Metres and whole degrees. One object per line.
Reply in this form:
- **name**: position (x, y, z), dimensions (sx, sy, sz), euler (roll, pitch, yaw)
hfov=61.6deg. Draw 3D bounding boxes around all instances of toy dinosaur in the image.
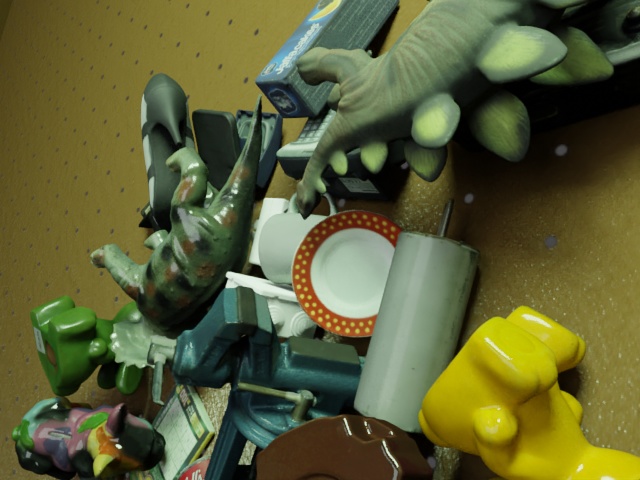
- **toy dinosaur**: position (0.131, -0.176, 0.420), dimensions (0.471, 0.105, 0.199), euler (-49, 55, 22)
- **toy dinosaur**: position (-0.159, 0.026, 0.675), dimensions (0.404, 0.131, 0.192), euler (-47, 69, 29)

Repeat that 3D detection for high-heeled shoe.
- **high-heeled shoe**: position (-0.216, -0.109, 0.778), dimensions (0.248, 0.086, 0.145), euler (104, 147, -46)

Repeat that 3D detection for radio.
- **radio**: position (0.203, -0.170, 0.464), dimensions (0.230, 0.073, 0.131), euler (-14, 66, 41)

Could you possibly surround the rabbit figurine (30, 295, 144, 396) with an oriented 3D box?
- **rabbit figurine**: position (-0.308, 0.150, 0.789), dimensions (0.121, 0.170, 0.159), euler (-2, 100, 46)

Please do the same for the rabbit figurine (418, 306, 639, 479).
- **rabbit figurine**: position (0.157, 0.153, 0.376), dimensions (0.173, 0.122, 0.162), euler (38, 103, 24)

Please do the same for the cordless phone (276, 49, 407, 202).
- **cordless phone**: position (0.045, -0.142, 0.607), dimensions (0.147, 0.088, 0.184), euler (7, 69, 45)

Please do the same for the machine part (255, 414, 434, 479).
- **machine part**: position (0.012, 0.221, 0.402), dimensions (0.179, 0.056, 0.179), euler (-18, 58, 32)

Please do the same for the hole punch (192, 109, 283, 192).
- **hole punch**: position (-0.112, -0.128, 0.756), dimensions (0.142, 0.092, 0.115), euler (19, 120, 44)

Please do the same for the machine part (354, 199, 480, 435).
- **machine part**: position (0.088, 0.081, 0.488), dimensions (0.079, 0.079, 0.243), euler (11, 85, 45)

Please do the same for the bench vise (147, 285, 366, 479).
- **bench vise**: position (-0.070, 0.172, 0.531), dimensions (0.129, 0.223, 0.240), euler (52, 128, 55)

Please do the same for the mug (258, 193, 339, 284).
- **mug**: position (-0.001, -0.002, 0.604), dimensions (0.107, 0.080, 0.109), euler (1, 73, 30)

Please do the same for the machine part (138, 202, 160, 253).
- **machine part**: position (-0.259, -0.027, 0.883), dimensions (0.084, 0.039, 0.139), euler (-44, 48, 13)

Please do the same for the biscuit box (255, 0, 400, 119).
- **biscuit box**: position (0.011, -0.232, 0.626), dimensions (0.059, 0.062, 0.202), euler (12, 61, 48)

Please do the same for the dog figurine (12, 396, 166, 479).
- **dog figurine**: position (-0.312, 0.266, 0.721), dimensions (0.219, 0.191, 0.108), euler (-42, 31, 56)
